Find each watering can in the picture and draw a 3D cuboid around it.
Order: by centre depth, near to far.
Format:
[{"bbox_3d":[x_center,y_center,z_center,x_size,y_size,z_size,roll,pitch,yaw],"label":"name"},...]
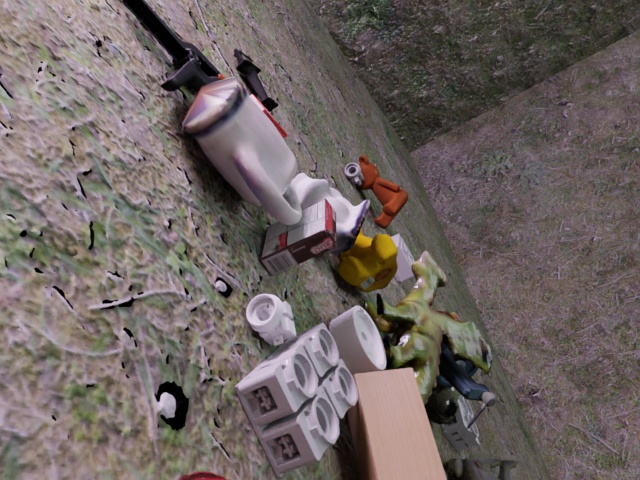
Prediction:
[{"bbox_3d":[-0.111,-0.147,0.795,0.221,0.104,0.354,52,7,-28],"label":"watering can"}]

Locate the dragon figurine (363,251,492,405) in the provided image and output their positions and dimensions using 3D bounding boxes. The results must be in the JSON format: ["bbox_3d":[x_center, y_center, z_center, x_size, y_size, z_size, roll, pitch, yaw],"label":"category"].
[{"bbox_3d":[0.212,0.194,0.943,0.119,0.243,0.420,112,-23,-49],"label":"dragon figurine"}]

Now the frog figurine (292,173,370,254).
[{"bbox_3d":[0.003,-0.049,0.975,0.120,0.160,0.140,102,12,-53],"label":"frog figurine"}]
